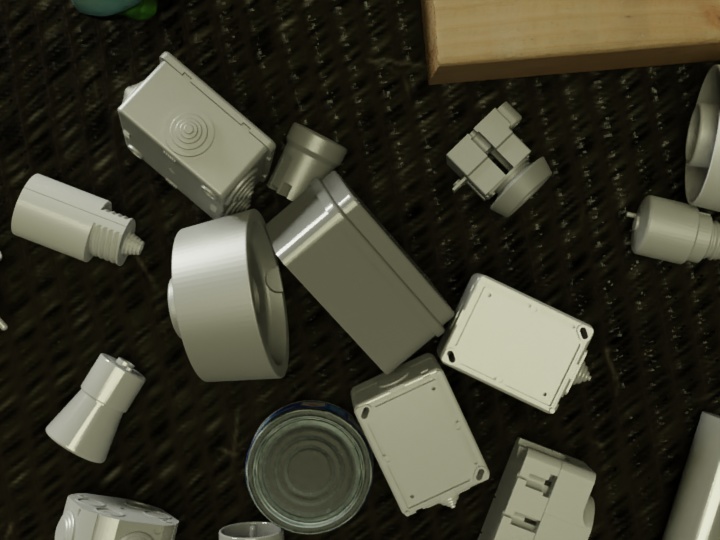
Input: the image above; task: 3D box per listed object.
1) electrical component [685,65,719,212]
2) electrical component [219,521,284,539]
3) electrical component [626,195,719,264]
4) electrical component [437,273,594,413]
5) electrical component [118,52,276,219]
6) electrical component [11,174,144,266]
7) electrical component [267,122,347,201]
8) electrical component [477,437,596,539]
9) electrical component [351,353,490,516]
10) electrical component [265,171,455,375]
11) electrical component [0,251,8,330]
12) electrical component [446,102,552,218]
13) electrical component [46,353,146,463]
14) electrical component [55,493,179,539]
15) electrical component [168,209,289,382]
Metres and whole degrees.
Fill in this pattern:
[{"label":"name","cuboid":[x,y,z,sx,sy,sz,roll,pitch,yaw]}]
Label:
[{"label":"electrical component","cuboid":[0.243,-0.081,0.683,0.064,0.099,0.099,8,91,6]},{"label":"electrical component","cuboid":[-0.053,0.209,0.713,0.079,0.043,0.077,-1,91,0]},{"label":"electrical component","cuboid":[0.216,-0.023,0.710,0.078,0.040,0.040,13,91,0]},{"label":"electrical component","cuboid":[0.105,0.049,0.700,0.096,0.061,0.061,26,92,0]},{"label":"electrical component","cuboid":[-0.104,-0.079,0.680,0.100,0.099,0.048,40,78,-1]},{"label":"electrical component","cuboid":[-0.181,-0.029,0.707,0.081,0.043,0.043,21,91,-1]},{"label":"electrical component","cuboid":[-0.036,-0.068,0.709,0.040,0.040,0.046,28,96,-1]},{"label":"electrical component","cuboid":[0.117,0.165,0.709,0.056,0.050,0.089,21,91,0]},{"label":"electrical component","cuboid":[0.041,0.111,0.706,0.062,0.061,0.096,-25,99,0]},{"label":"electrical component","cuboid":[0.000,0.000,0.678,0.057,0.078,0.113,-40,111,4]},{"label":"electrical component","cuboid":[-0.267,0.017,0.707,0.077,0.044,0.079,-43,92,1]},{"label":"electrical component","cuboid":[0.092,-0.068,0.707,0.066,0.048,0.055,-44,84,1]},{"label":"electrical component","cuboid":[-0.172,0.089,0.712,0.044,0.044,0.065,31,86,-1]},{"label":"electrical component","cuboid":[-0.159,0.178,0.694,0.080,0.080,0.051,14,86,0]},{"label":"electrical component","cuboid":[-0.087,0.019,0.679,0.060,0.108,0.108,-9,91,6]}]
